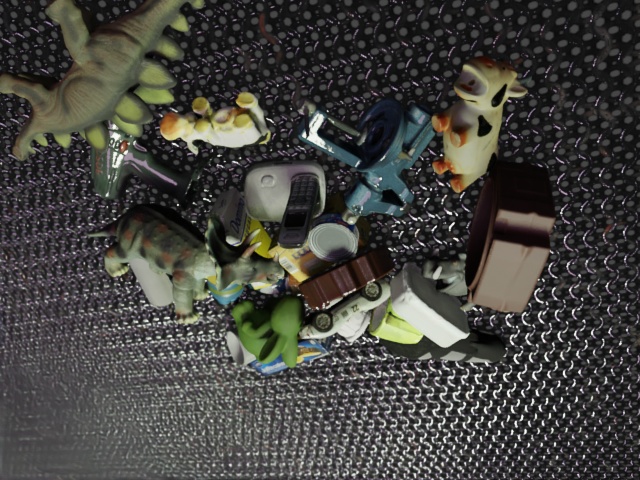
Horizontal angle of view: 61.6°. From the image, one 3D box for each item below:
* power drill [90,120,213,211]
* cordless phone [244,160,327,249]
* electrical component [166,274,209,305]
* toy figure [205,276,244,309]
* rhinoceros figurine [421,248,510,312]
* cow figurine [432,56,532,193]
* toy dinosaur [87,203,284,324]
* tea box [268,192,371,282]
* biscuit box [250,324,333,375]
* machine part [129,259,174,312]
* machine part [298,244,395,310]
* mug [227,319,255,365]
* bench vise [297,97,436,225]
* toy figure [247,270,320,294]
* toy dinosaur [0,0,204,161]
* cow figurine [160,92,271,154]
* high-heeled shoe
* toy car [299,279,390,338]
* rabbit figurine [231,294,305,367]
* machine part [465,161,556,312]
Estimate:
[{"bbox_3d":[-0.297,-0.150,0.930,0.207,0.086,0.232,21,122,-12],"label":"power drill"},{"bbox_3d":[-0.066,-0.048,0.896,0.147,0.184,0.088,-1,134,13],"label":"cordless phone"},{"bbox_3d":[-0.281,0.067,1.083,0.048,0.075,0.119,-36,115,-10],"label":"electrical component"},{"bbox_3d":[-0.191,0.063,1.085,0.089,0.082,0.179,17,132,24],"label":"toy figure"},{"bbox_3d":[0.282,0.070,0.989,0.190,0.073,0.112,8,131,5],"label":"rhinoceros figurine"},{"bbox_3d":[0.230,-0.174,0.776,0.127,0.086,0.194,-31,142,-12],"label":"cow figurine"},{"bbox_3d":[-0.267,0.005,0.930,0.405,0.131,0.192,24,116,16],"label":"toy dinosaur"},{"bbox_3d":[-0.002,-0.003,0.996,0.170,0.068,0.098,-28,119,30],"label":"tea box"},{"bbox_3d":[-0.068,0.248,1.231,0.203,0.063,0.059,-28,118,31],"label":"biscuit box"},{"bbox_3d":[-0.351,0.054,1.121,0.079,0.079,0.242,-2,130,15],"label":"machine part"},{"bbox_3d":[0.051,0.067,0.979,0.179,0.179,0.056,-28,88,31],"label":"machine part"},{"bbox_3d":[-0.149,0.215,1.203,0.107,0.110,0.080,-17,133,-31],"label":"mug"},{"bbox_3d":[0.057,-0.135,0.823,0.240,0.129,0.223,22,126,-30],"label":"bench vise"},{"bbox_3d":[-0.070,0.083,1.094,0.155,0.064,0.057,5,95,11],"label":"toy figure"},{"bbox_3d":[-0.315,-0.260,0.803,0.471,0.105,0.198,-39,108,21],"label":"toy dinosaur"},{"bbox_3d":[-0.170,-0.183,0.879,0.167,0.068,0.098,-3,162,14],"label":"cow figurine"},{"bbox_3d":[0.264,0.221,1.148,0.249,0.086,0.145,-2,164,38],"label":"high-heeled shoe"},{"bbox_3d":[0.048,0.135,1.038,0.056,0.202,0.073,60,161,0],"label":"toy car"},{"bbox_3d":[-0.095,0.174,1.083,0.121,0.159,0.170,14,148,-31],"label":"rabbit figurine"},{"bbox_3d":[0.288,-0.006,0.839,0.087,0.201,0.201,9,132,8],"label":"machine part"}]
